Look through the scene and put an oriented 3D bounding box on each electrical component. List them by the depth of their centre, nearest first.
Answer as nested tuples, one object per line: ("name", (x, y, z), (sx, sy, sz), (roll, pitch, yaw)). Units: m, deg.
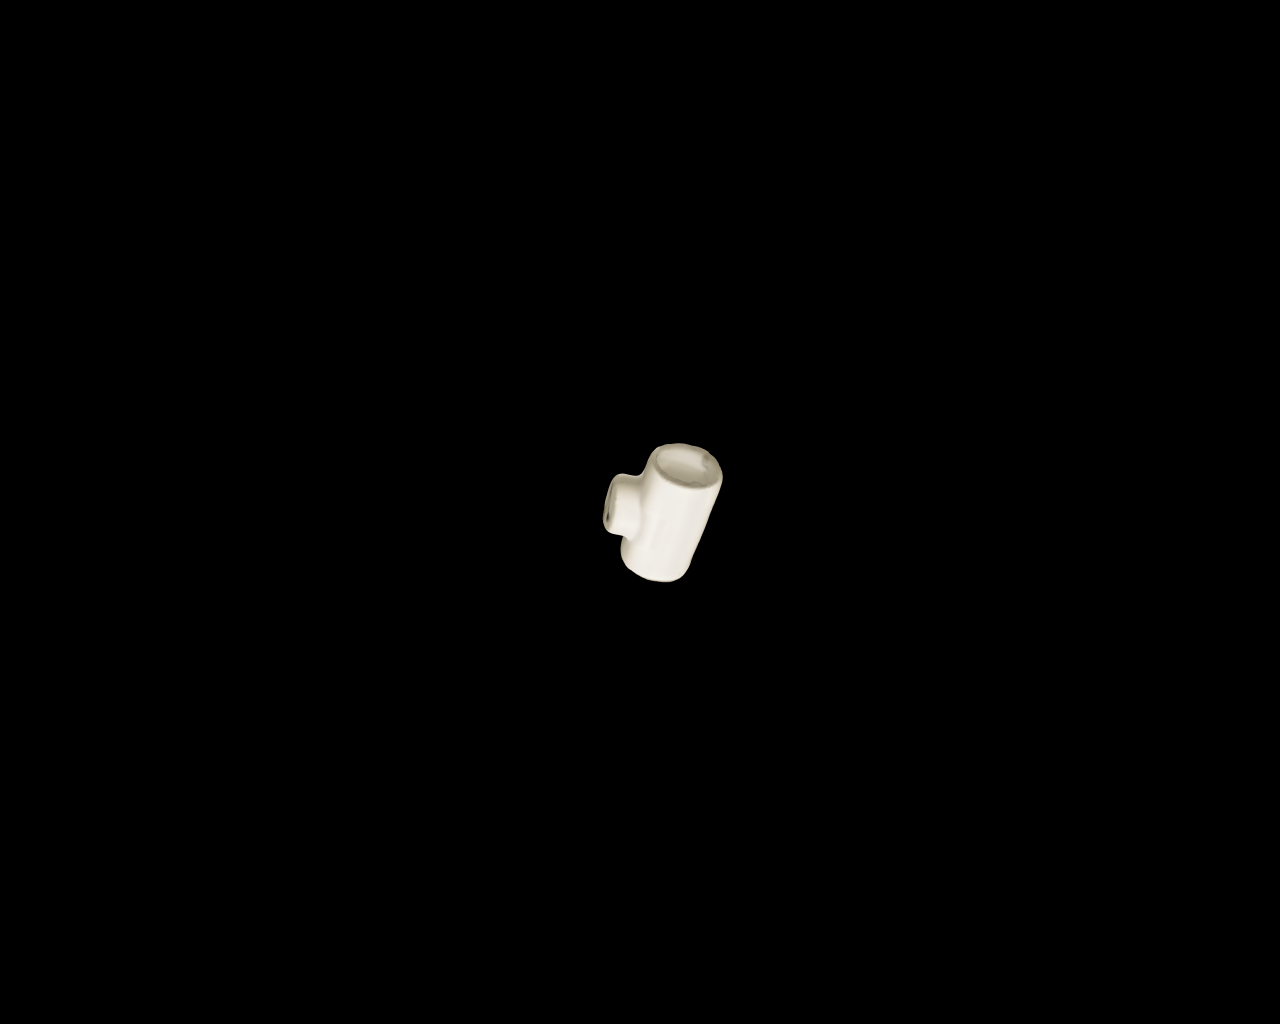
("electrical component", (0.001, -0.003, 0.650), (0.079, 0.077, 0.043), (11, 40, -9))
